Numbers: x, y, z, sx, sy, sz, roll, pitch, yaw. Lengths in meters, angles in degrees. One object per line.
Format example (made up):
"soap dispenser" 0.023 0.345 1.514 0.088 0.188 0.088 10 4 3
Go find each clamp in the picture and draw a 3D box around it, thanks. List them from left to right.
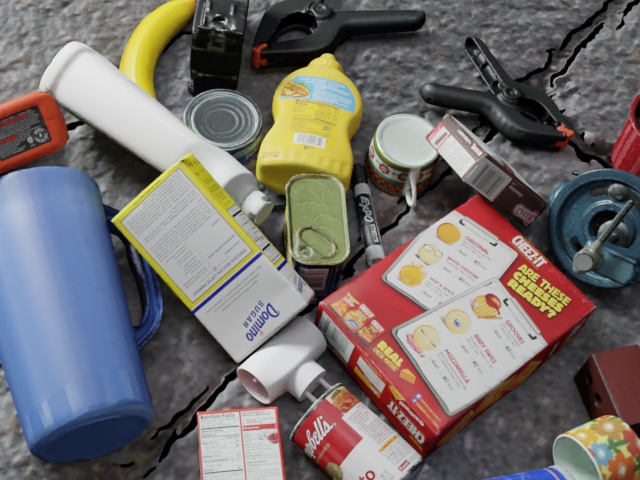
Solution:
"clamp" 0.009 -0.250 1.224 0.165 0.036 0.209 35 58 19
"clamp" 0.197 -0.150 1.184 0.171 0.039 0.120 40 62 17

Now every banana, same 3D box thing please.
"banana" -0.182 -0.197 1.170 0.069 0.037 0.197 19 57 -22

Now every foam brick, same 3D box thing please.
"foam brick" 0.282 0.146 0.998 0.051 0.053 0.078 -9 59 -13

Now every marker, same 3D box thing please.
"marker" 0.048 -0.028 1.099 0.020 0.020 0.121 -4 58 -10

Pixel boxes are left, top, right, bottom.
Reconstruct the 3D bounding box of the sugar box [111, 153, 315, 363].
"sugar box" -0.097 0.016 0.978 0.176 0.093 0.048 49 18 -5

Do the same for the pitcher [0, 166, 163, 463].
"pitcher" -0.221 0.065 0.949 0.149 0.145 0.243 -23 65 1

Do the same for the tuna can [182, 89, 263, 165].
"tuna can" -0.103 -0.118 1.128 0.086 0.034 0.086 3 58 -5

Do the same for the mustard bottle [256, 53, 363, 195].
"mustard bottle" -0.005 -0.129 1.127 0.096 0.058 0.191 10 51 1

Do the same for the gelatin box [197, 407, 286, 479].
"gelatin box" -0.069 0.193 0.937 0.073 0.030 0.089 -4 59 -8

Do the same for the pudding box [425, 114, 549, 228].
"pudding box" 0.169 -0.069 1.078 0.039 0.113 0.090 -47 39 11

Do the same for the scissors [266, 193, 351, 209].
"scissors" -0.071 -0.022 1.082 0.201 0.016 0.096 8 58 -2

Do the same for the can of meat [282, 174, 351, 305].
"can of meat" -0.007 0.001 1.034 0.057 0.084 0.102 0 58 -8

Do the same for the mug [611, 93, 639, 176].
"mug" 0.376 -0.108 1.155 0.117 0.081 0.093 -24 64 -21

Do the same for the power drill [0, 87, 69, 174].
"power drill" -0.327 -0.091 1.004 0.184 0.188 0.057 -29 108 -24

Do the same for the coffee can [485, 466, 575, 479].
"coffee can" 0.143 0.250 0.884 0.140 0.103 0.103 -7 59 -12

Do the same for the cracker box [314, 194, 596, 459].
"cracker box" 0.125 0.078 1.012 0.213 0.072 0.164 -33 68 -26

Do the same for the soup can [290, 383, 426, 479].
"soup can" 0.033 0.184 0.933 0.102 0.068 0.068 41 61 17

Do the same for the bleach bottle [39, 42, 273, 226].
"bleach bottle" -0.153 -0.097 1.051 0.251 0.102 0.068 36 92 16
